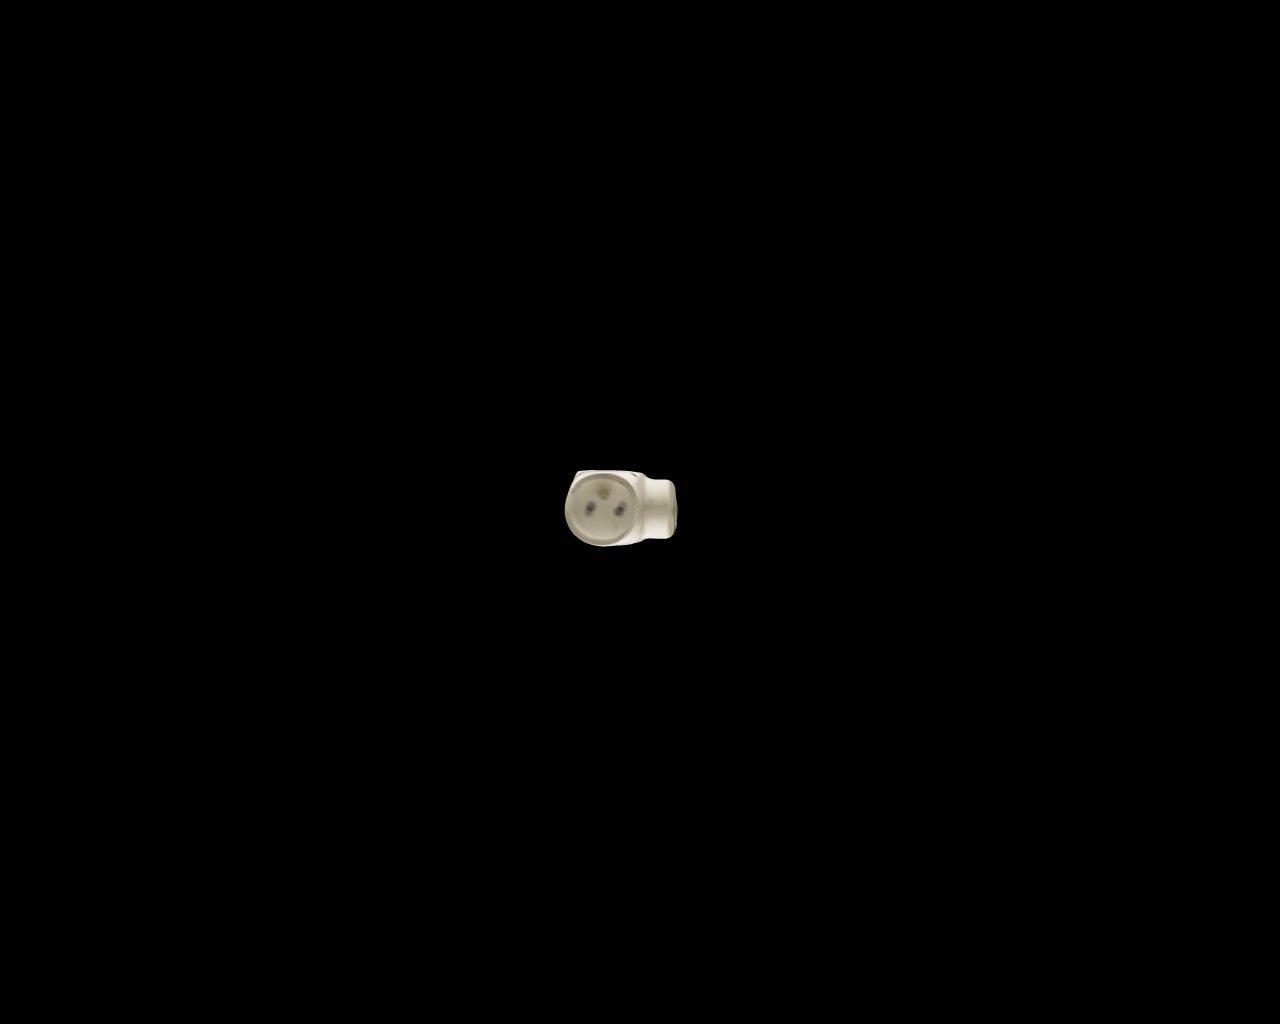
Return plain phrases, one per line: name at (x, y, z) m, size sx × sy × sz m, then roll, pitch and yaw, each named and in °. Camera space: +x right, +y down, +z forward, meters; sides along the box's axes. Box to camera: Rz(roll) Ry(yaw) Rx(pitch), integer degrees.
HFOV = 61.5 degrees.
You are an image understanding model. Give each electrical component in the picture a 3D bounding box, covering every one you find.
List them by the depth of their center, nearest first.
electrical component at (0.001, -0.003, 0.650) m, size 0.079 × 0.043 × 0.077 m, roll 0°, pitch 0°, yaw 8°
